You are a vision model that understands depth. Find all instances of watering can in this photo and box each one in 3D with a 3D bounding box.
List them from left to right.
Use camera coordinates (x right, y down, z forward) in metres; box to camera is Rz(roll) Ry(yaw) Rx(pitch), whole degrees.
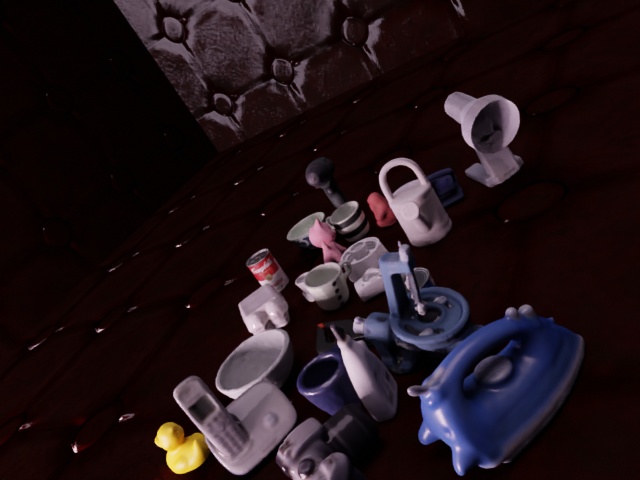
[{"bbox_3d":[0.200,-0.086,1.224,0.101,0.194,0.172,-34,21,-1],"label":"watering can"}]

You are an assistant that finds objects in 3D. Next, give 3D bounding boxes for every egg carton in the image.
[{"bbox_3d":[-0.127,0.163,1.322,0.107,0.069,0.150,-36,22,-7],"label":"egg carton"}]

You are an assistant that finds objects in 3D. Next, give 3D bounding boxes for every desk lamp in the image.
[{"bbox_3d":[0.363,-0.229,1.275,0.118,0.214,0.203,-34,21,-1],"label":"desk lamp"}]

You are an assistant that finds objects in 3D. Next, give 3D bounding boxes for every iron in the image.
[{"bbox_3d":[0.225,0.163,0.727,0.258,0.142,0.118,-39,22,-14],"label":"iron"}]

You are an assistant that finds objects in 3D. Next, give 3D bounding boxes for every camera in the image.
[{"bbox_3d":[0.019,0.293,0.793,0.137,0.101,0.142,-40,22,-17],"label":"camera"}]

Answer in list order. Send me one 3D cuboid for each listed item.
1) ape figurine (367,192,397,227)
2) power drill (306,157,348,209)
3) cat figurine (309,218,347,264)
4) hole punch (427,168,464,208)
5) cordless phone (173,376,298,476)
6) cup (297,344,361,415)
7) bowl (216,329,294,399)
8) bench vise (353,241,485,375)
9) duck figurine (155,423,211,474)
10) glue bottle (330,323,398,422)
[{"bbox_3d":[0.150,-0.078,1.418,0.076,0.092,0.078,-19,26,33],"label":"ape figurine"},{"bbox_3d":[0.033,-0.127,1.527,0.075,0.209,0.229,-28,22,13],"label":"power drill"},{"bbox_3d":[0.013,0.005,1.397,0.067,0.118,0.127,-30,22,8],"label":"cat figurine"},{"bbox_3d":[0.271,-0.127,1.354,0.108,0.091,0.101,-28,22,14],"label":"hole punch"},{"bbox_3d":[-0.138,0.274,0.938,0.148,0.185,0.094,-41,23,-20],"label":"cordless phone"},{"bbox_3d":[0.029,0.231,0.920,0.091,0.095,0.118,-14,29,41],"label":"cup"},{"bbox_3d":[-0.112,0.253,1.100,0.167,0.075,0.167,-28,22,13],"label":"bowl"},{"bbox_3d":[0.124,0.112,0.869,0.207,0.220,0.121,-24,24,23],"label":"bench vise"},{"bbox_3d":[-0.254,0.368,1.038,0.104,0.086,0.077,-19,26,33],"label":"duck figurine"},{"bbox_3d":[0.062,0.188,0.857,0.037,0.173,0.078,-23,24,23],"label":"glue bottle"}]
